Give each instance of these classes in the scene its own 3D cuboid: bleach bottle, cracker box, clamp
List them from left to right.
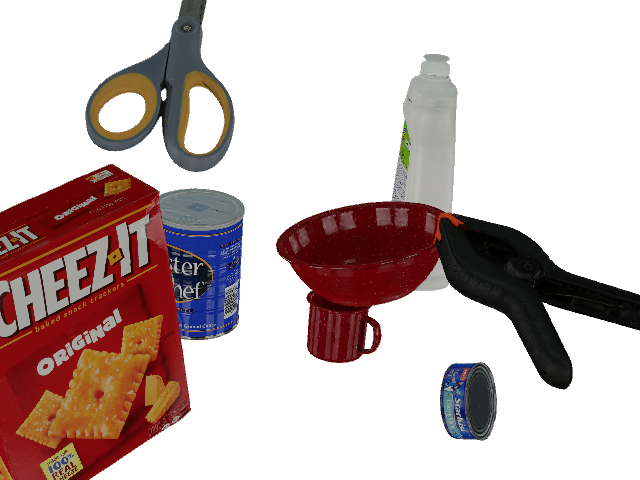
[{"bbox_3d":[-0.185,0.075,0.789,0.072,0.214,0.163,26,42,38],"label":"cracker box"},{"bbox_3d":[0.116,-0.077,1.176,0.068,0.251,0.102,0,25,-10],"label":"bleach bottle"},{"bbox_3d":[0.156,0.031,0.764,0.120,0.039,0.172,-11,43,-35],"label":"clamp"}]

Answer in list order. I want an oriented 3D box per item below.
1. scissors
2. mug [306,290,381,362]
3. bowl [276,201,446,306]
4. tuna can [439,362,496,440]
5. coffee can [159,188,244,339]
[{"bbox_3d":[-0.102,-0.122,0.666,0.096,0.202,0.016,-7,-35,-10],"label":"scissors"},{"bbox_3d":[0.034,0.122,1.491,0.117,0.081,0.093,16,22,30],"label":"mug"},{"bbox_3d":[0.043,0.016,0.973,0.162,0.055,0.162,-8,20,3],"label":"bowl"},{"bbox_3d":[0.164,0.178,1.184,0.034,0.086,0.086,-4,-2,31],"label":"tuna can"},{"bbox_3d":[-0.139,0.025,1.193,0.103,0.140,0.103,4,24,-2],"label":"coffee can"}]
